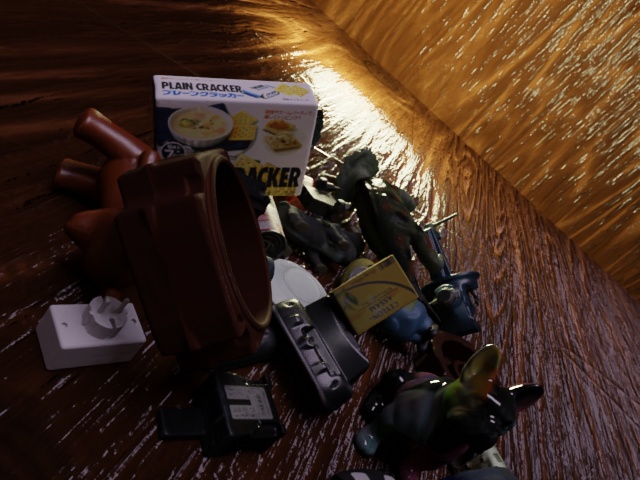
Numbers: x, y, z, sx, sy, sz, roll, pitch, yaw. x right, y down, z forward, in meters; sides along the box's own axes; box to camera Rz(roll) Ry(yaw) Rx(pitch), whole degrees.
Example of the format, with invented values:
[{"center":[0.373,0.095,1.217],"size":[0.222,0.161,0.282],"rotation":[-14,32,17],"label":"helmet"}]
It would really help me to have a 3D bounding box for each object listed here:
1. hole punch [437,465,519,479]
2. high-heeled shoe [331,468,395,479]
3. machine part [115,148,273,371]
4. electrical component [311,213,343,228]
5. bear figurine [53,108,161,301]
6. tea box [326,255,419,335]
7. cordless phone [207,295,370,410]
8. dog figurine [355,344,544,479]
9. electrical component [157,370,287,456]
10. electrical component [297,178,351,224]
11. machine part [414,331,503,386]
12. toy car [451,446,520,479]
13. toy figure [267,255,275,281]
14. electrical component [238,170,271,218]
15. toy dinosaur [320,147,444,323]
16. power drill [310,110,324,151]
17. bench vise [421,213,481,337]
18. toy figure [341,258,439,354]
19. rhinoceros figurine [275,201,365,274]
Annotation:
[{"center":[0.193,0.323,0.622],"size":[0.142,0.092,0.116],"rotation":[-10,50,-10],"label":"hole punch"},{"center":[0.074,0.337,0.507],"size":[0.145,0.086,0.249],"rotation":[31,25,-16],"label":"high-heeled shoe"},{"center":[-0.115,0.011,0.550],"size":[0.201,0.087,0.201],"rotation":[-81,158,-78],"label":"machine part"},{"center":[0.024,-0.018,1.009],"size":[0.094,0.021,0.063],"rotation":[28,30,-25],"label":"electrical component"},{"center":[-0.236,-0.032,0.587],"size":[0.132,0.120,0.196],"rotation":[26,36,-22],"label":"bear figurine"},{"center":[0.067,0.079,0.754],"size":[0.068,0.098,0.169],"rotation":[59,-4,6],"label":"tea box"},{"center":[-0.046,0.146,0.642],"size":[0.184,0.088,0.147],"rotation":[-7,54,-43],"label":"cordless phone"},{"center":[0.160,0.199,0.666],"size":[0.108,0.219,0.191],"rotation":[44,28,-5],"label":"dog figurine"},{"center":[-0.099,0.174,0.543],"size":[0.119,0.048,0.075],"rotation":[21,34,-39],"label":"electrical component"},{"center":[0.007,-0.070,0.901],"size":[0.078,0.045,0.102],"rotation":[23,21,-29],"label":"electrical component"},{"center":[0.236,0.235,0.894],"size":[0.179,0.056,0.179],"rotation":[31,28,-19],"label":"machine part"},{"center":[0.213,0.302,0.744],"size":[0.056,0.073,0.202],"rotation":[21,34,-42],"label":"toy car"},{"center":[-0.133,0.025,0.700],"size":[0.154,0.064,0.058],"rotation":[18,74,-32],"label":"toy figure"},{"center":[-0.151,-0.047,0.718],"size":[0.134,0.115,0.058],"rotation":[22,29,-36],"label":"electrical component"},{"center":[0.116,-0.038,0.990],"size":[0.192,0.131,0.405],"rotation":[34,20,-31],"label":"toy dinosaur"},{"center":[-0.112,-0.215,0.915],"size":[0.208,0.086,0.232],"rotation":[19,12,30],"label":"power drill"},{"center":[0.239,0.072,1.039],"size":[0.223,0.129,0.240],"rotation":[16,54,-54],"label":"bench vise"},{"center":[0.110,0.106,0.884],"size":[0.180,0.082,0.089],"rotation":[38,0,6],"label":"toy figure"},{"center":[-0.002,-0.003,0.909],"size":[0.190,0.073,0.112],"rotation":[21,22,-33],"label":"rhinoceros figurine"}]
